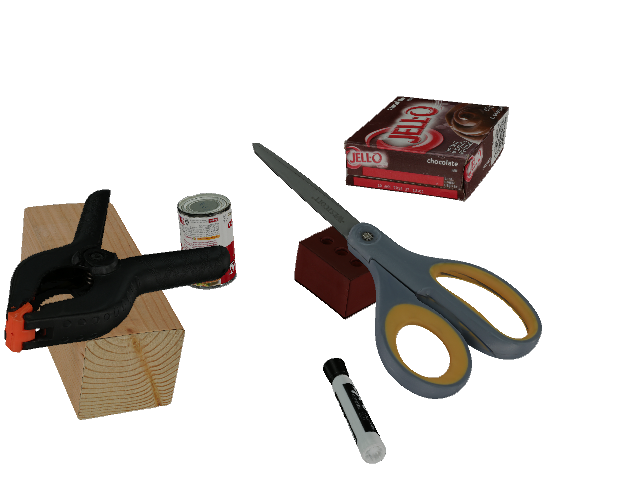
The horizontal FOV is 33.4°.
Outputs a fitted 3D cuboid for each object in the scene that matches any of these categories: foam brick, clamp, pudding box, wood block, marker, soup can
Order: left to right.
[{"bbox_3d":[-0.156,0.017,0.721,0.120,0.039,0.171,25,32,28],"label":"clamp"},{"bbox_3d":[-0.208,0.058,0.992,0.090,0.091,0.206,-5,36,-29],"label":"wood block"},{"bbox_3d":[-0.142,0.000,1.326,0.068,0.102,0.068,-2,26,1],"label":"soup can"},{"bbox_3d":[0.019,0.030,1.061,0.052,0.051,0.078,-26,47,-35],"label":"foam brick"},{"bbox_3d":[0.025,0.129,0.836,0.020,0.020,0.121,0,27,-16],"label":"marker"},{"bbox_3d":[0.079,-0.069,0.773,0.090,0.039,0.113,10,26,22],"label":"pudding box"}]

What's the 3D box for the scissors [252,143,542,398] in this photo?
[{"bbox_3d":[0.021,0.016,0.579,0.202,0.016,0.096,28,52,17],"label":"scissors"}]
